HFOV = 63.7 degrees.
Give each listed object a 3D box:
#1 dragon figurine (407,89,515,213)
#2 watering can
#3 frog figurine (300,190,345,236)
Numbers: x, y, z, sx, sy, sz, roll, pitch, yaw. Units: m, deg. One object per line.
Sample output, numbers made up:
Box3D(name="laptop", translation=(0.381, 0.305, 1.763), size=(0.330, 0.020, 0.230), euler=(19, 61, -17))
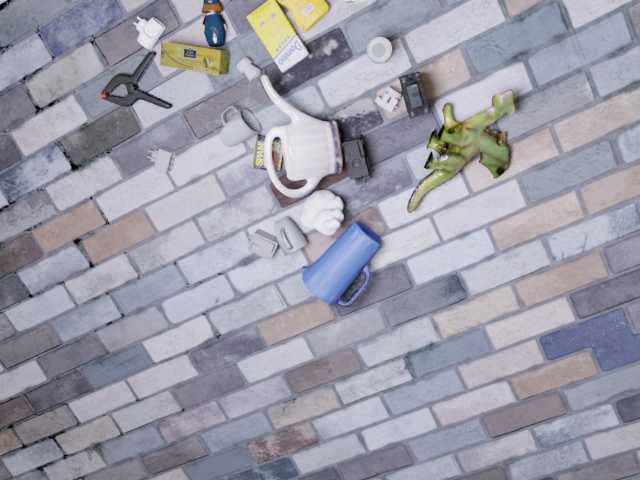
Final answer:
Box3D(name="dragon figurine", translation=(0.414, -0.231, 1.430), size=(0.242, 0.125, 0.402), euler=(15, 117, -6))
Box3D(name="watering can", translation=(-0.048, -0.290, 1.430), size=(0.225, 0.105, 0.343), euler=(-9, 106, -11))
Box3D(name="frog figurine", translation=(0.005, -0.075, 1.484), size=(0.137, 0.161, 0.121), euler=(-20, 103, 12))
